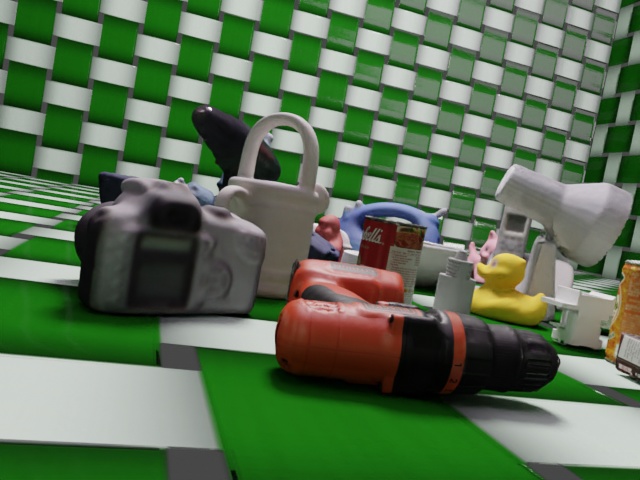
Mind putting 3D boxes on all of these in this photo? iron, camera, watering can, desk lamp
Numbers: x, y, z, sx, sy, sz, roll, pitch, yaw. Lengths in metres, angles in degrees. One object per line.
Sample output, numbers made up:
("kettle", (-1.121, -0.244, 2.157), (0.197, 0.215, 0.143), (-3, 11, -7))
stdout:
("iron", (0.119, -0.012, 1.111), (0.258, 0.141, 0.119), (11, 3, 5))
("camera", (-0.137, -0.001, 0.483), (0.144, 0.101, 0.136), (7, 5, -42))
("watering can", (-0.051, -0.041, 0.629), (0.100, 0.194, 0.173), (11, 3, 9))
("desk lamp", (0.322, 0.006, 0.834), (0.203, 0.213, 0.118), (11, 4, 7))

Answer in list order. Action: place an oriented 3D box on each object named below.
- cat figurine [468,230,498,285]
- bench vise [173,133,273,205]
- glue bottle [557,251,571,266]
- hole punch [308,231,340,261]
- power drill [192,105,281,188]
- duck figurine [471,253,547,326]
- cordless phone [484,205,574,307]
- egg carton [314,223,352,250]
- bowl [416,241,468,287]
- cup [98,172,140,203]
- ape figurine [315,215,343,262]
("cat figurine", (0.365, 0.037, 1.249), (0.067, 0.118, 0.127), (9, 4, -26))
("bench vise", (-0.157, -0.099, 1.041), (0.121, 0.220, 0.208), (13, 4, 39))
("glue bottle", (0.450, 0.034, 1.099), (0.078, 0.173, 0.037), (11, 4, 15))
("hole punch", (-0.024, 0.008, 0.768), (0.101, 0.091, 0.109), (11, 3, 10))
("power drill", (-0.134, -0.078, 0.862), (0.075, 0.208, 0.230), (12, 4, 19))
("duck figurine", (0.247, 0.062, 0.753), (0.104, 0.086, 0.078), (13, 4, 31))
("cordless phone", (0.377, 0.019, 1.012), (0.147, 0.185, 0.094), (11, 4, 17))
("egg carton", (-0.024, 0.003, 1.026), (0.151, 0.069, 0.107), (9, 4, -24))
("bowl", (0.160, 0.038, 0.971), (0.167, 0.075, 0.167), (10, 3, 0))
("cup", (-0.315, -0.059, 0.949), (0.091, 0.095, 0.118), (12, 4, 20))
("ape figurine", (0.009, 0.003, 0.935), (0.076, 0.092, 0.077), (8, 4, -33))
